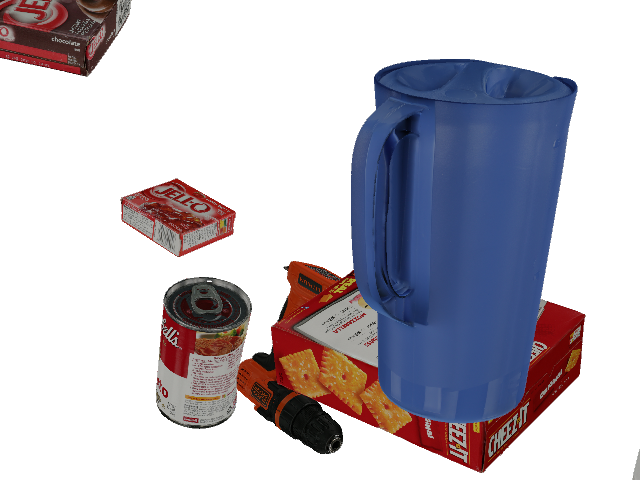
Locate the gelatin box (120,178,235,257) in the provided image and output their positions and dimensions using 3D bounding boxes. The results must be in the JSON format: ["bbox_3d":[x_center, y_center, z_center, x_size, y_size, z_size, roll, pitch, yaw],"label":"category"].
[{"bbox_3d":[-0.140,-0.025,1.042,0.089,0.030,0.073,30,36,32],"label":"gelatin box"}]

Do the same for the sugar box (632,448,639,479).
[{"bbox_3d":[0.319,0.171,0.763,0.176,0.093,0.048,16,28,25],"label":"sugar box"}]

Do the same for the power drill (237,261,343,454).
[{"bbox_3d":[-0.014,0.131,1.230,0.057,0.188,0.185,15,10,-45],"label":"power drill"}]

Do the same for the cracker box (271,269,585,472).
[{"bbox_3d":[0.091,0.095,0.912,0.214,0.072,0.163,19,36,36],"label":"cracker box"}]

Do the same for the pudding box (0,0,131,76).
[{"bbox_3d":[-0.203,-0.175,0.823,0.090,0.039,0.113,13,36,2],"label":"pudding box"}]

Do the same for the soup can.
[{"bbox_3d":[-0.094,0.089,0.845,0.068,0.102,0.068,7,32,-5],"label":"soup can"}]

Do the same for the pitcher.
[{"bbox_3d":[0.091,0.002,0.738,0.149,0.243,0.145,1,21,-1],"label":"pitcher"}]
